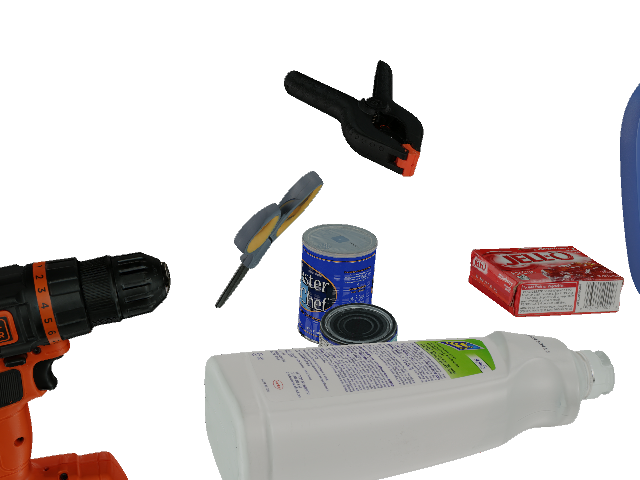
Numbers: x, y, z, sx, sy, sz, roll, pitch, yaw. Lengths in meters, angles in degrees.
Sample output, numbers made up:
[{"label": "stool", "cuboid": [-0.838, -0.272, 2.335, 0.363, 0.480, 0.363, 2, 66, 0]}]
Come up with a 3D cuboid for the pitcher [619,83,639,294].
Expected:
[{"label": "pitcher", "cuboid": [0.249, -0.005, 0.606, 0.149, 0.243, 0.144, 0, 22, 17]}]

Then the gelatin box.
[{"label": "gelatin box", "cuboid": [0.164, 0.028, 0.785, 0.089, 0.030, 0.073, -1, 18, -18]}]

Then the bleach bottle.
[{"label": "bleach bottle", "cuboid": [0.063, 0.097, 0.635, 0.250, 0.068, 0.103, -5, 22, -17]}]

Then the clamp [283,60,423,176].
[{"label": "clamp", "cuboid": [0.038, -0.123, 1.045, 0.120, 0.039, 0.171, -10, 42, -15]}]

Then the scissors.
[{"label": "scissors", "cuboid": [-0.065, 0.015, 0.903, 0.202, 0.016, 0.096, -49, -10, 35]}]

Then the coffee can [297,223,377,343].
[{"label": "coffee can", "cuboid": [0.022, 0.060, 1.468, 0.103, 0.140, 0.103, 3, 23, -1]}]

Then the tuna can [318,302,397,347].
[{"label": "tuna can", "cuboid": [0.041, 0.103, 1.150, 0.086, 0.034, 0.086, 0, 29, 0]}]

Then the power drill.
[{"label": "power drill", "cuboid": [-0.179, 0.101, 0.704, 0.184, 0.188, 0.057, -11, 25, -8]}]
